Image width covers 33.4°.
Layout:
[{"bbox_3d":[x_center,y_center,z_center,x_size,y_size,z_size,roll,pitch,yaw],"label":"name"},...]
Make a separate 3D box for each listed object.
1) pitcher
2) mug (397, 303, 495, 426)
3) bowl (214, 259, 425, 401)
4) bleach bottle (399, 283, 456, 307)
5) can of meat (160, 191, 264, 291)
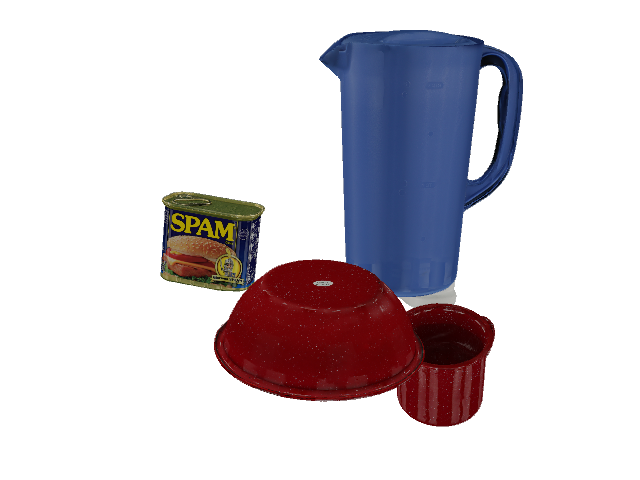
[{"bbox_3d":[0.091,-0.075,1.007,0.149,0.243,0.144,14,21,38],"label":"pitcher"},{"bbox_3d":[0.121,0.113,1.003,0.117,0.081,0.093,-30,43,-34],"label":"mug"},{"bbox_3d":[0.000,0.057,0.806,0.162,0.055,0.162,2,22,-1],"label":"bowl"},{"bbox_3d":[0.131,-0.054,1.240,0.068,0.251,0.103,-1,22,-21],"label":"bleach bottle"},{"bbox_3d":[-0.113,0.002,1.093,0.102,0.084,0.057,10,16,13],"label":"can of meat"}]
